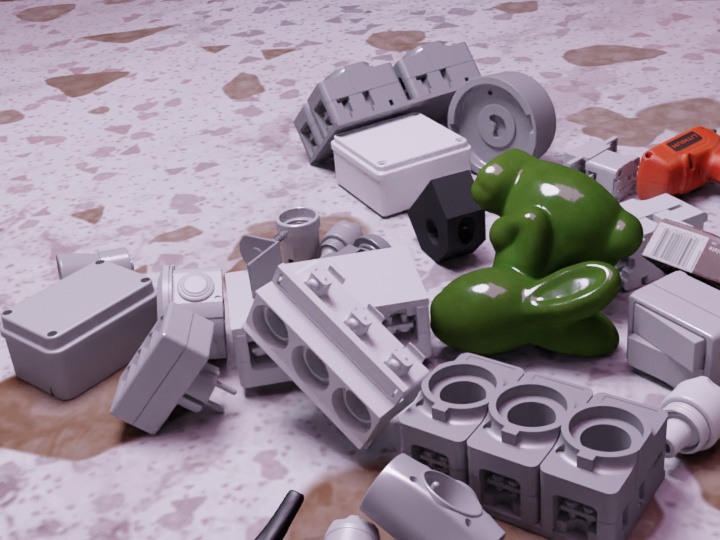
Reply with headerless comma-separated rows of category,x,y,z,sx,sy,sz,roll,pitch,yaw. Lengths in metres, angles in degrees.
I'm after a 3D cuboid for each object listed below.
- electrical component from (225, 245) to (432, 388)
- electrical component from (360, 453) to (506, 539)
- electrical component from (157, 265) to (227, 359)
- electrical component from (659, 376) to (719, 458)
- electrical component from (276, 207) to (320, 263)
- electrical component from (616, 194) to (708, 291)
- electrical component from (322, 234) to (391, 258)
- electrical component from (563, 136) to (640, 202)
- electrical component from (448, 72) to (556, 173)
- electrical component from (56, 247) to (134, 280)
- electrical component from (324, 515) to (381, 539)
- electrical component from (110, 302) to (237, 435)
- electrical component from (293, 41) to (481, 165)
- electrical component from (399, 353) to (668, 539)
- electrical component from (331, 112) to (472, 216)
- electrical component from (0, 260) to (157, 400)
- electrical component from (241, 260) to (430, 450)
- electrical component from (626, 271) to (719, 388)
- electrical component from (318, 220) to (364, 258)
electrical component,-0.026,0.038,0.849,0.150,0.061,0.089,-9,30,-6
electrical component,0.050,0.148,0.653,0.077,0.044,0.079,36,13,19
electrical component,-0.134,0.035,0.858,0.051,0.080,0.080,-3,29,-6
electrical component,0.218,0.102,0.715,0.043,0.043,0.062,21,40,39
electrical component,-0.055,-0.029,0.989,0.040,0.046,0.040,-4,30,2
electrical component,0.245,-0.027,0.929,0.089,0.050,0.056,-19,32,-22
electrical component,0.000,0.000,0.931,0.055,0.048,0.066,-35,40,-30
electrical component,0.239,-0.097,1.062,0.081,0.042,0.064,-30,39,-35
electrical component,0.152,-0.154,1.117,0.108,0.108,0.060,19,31,36
electrical component,-0.238,0.001,0.974,0.065,0.044,0.044,-11,30,-19
electrical component,-0.007,0.176,0.633,0.035,0.035,0.061,0,33,10
electrical component,-0.128,0.081,0.791,0.076,0.083,0.047,29,25,-17
electrical component,0.029,-0.188,1.183,0.186,0.060,0.105,-20,-9,-24
electrical component,0.111,0.112,0.696,0.150,0.061,0.089,15,35,31
electrical component,0.042,-0.110,1.105,0.109,0.056,0.109,-19,32,-22
electrical component,-0.224,0.045,0.876,0.078,0.057,0.113,18,37,35
electrical component,-0.015,0.055,0.749,0.121,0.078,0.063,44,50,15
electrical component,0.236,0.047,0.789,0.061,0.061,0.096,-22,34,-27
electrical component,-0.021,-0.018,0.977,0.035,0.035,0.061,10,36,26
